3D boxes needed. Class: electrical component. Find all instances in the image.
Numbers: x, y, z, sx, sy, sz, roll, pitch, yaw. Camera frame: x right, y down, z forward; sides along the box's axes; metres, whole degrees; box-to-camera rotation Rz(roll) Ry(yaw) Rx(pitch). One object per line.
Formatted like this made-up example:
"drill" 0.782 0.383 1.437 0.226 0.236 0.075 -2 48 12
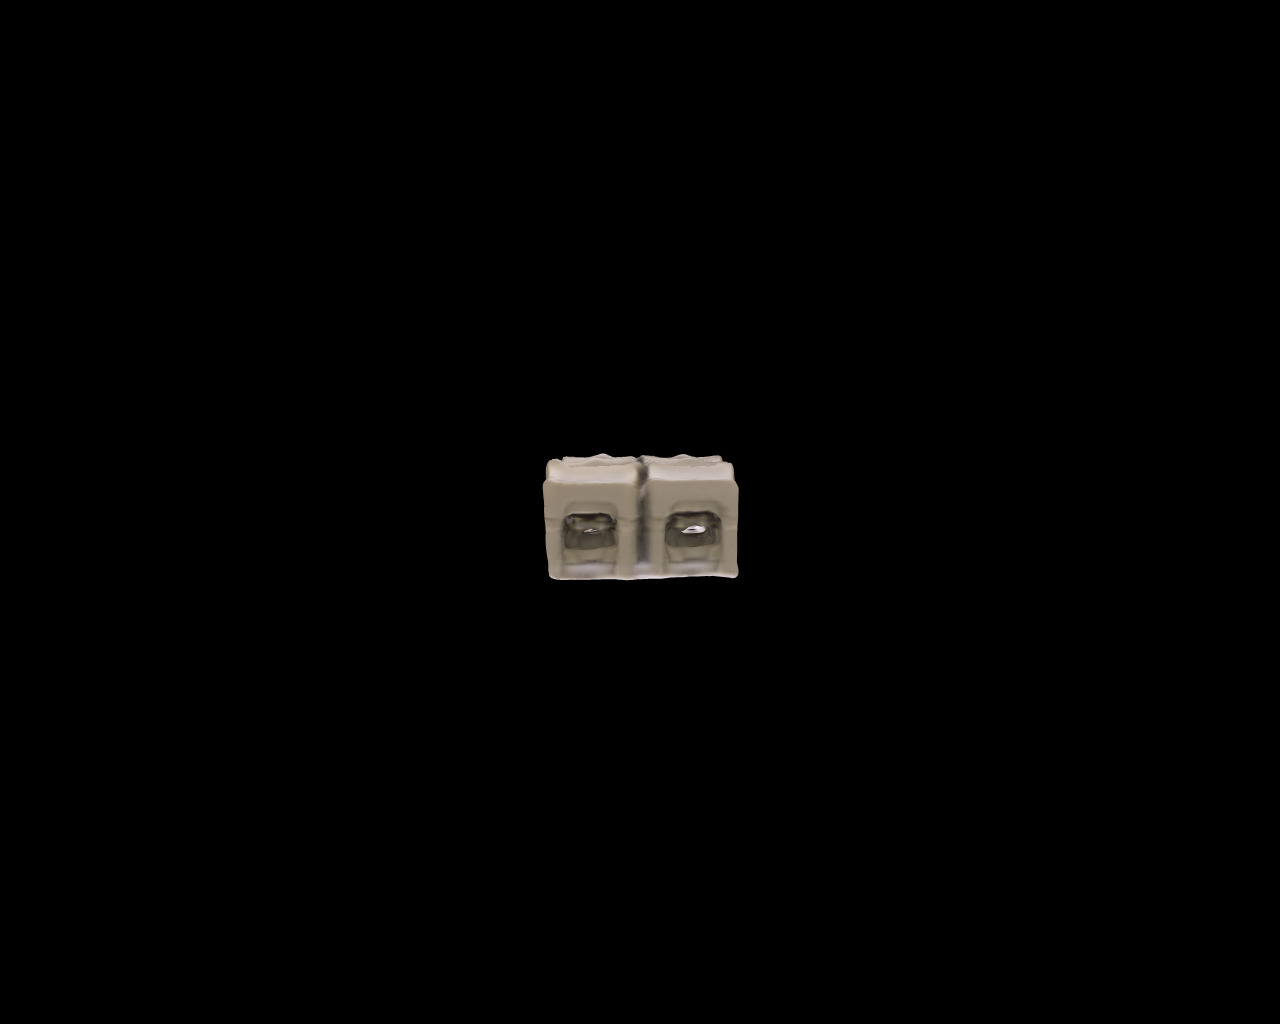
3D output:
"electrical component" 0.001 -0.003 0.650 0.105 0.060 0.186 0 5 0
